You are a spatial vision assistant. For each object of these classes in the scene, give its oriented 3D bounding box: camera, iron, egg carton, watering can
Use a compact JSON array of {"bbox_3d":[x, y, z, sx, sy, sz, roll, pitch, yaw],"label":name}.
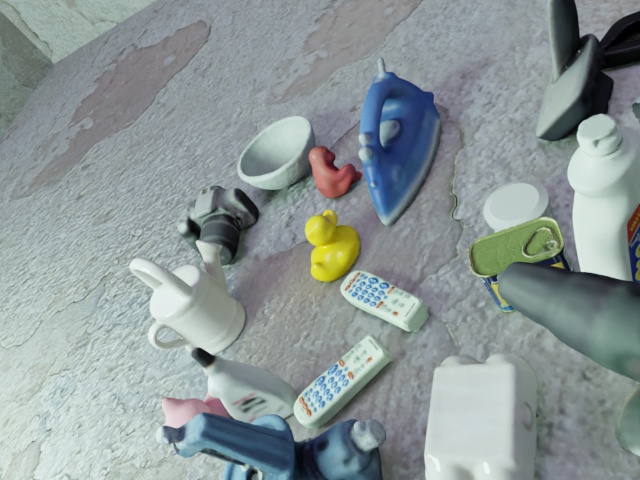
[{"bbox_3d":[-0.198,-0.021,1.043,0.143,0.101,0.136,-22,42,22],"label":"camera"},{"bbox_3d":[0.103,-0.163,0.899,0.118,0.142,0.258,-9,48,33],"label":"iron"},{"bbox_3d":[0.162,0.184,0.573,0.107,0.070,0.150,-11,47,32],"label":"egg carton"},{"bbox_3d":[-0.207,0.080,0.877,0.100,0.195,0.173,-12,46,31],"label":"watering can"}]

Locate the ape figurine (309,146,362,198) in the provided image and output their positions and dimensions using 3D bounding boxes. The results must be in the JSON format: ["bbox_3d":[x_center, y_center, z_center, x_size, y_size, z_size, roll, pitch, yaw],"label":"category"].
[{"bbox_3d":[0.016,-0.122,0.971,0.076,0.092,0.077,-43,38,-4],"label":"ape figurine"}]

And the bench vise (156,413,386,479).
[{"bbox_3d":[-0.046,0.213,0.595,0.207,0.220,0.121,-38,38,3],"label":"bench vise"}]

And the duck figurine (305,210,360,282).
[{"bbox_3d":[0.008,0.003,0.862,0.077,0.086,0.105,0,53,39],"label":"duck figurine"}]

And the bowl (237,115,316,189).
[{"bbox_3d":[-0.069,-0.152,1.084,0.167,0.075,0.167,-22,42,22],"label":"bowl"}]

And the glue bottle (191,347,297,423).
[{"bbox_3d":[-0.102,0.179,0.711,0.078,0.174,0.037,-33,39,9],"label":"glue bottle"}]

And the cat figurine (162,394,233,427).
[{"bbox_3d":[-0.153,0.225,0.753,0.067,0.118,0.128,-3,51,38],"label":"cat figurine"}]

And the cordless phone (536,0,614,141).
[{"bbox_3d":[0.319,-0.238,0.759,0.093,0.186,0.148,-4,51,37],"label":"cordless phone"}]

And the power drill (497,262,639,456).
[{"bbox_3d":[0.266,0.108,0.448,0.228,0.209,0.076,17,65,47],"label":"power drill"}]

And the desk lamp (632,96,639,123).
[{"bbox_3d":[0.417,-0.111,0.533,0.203,0.214,0.117,-35,39,7],"label":"desk lamp"}]
